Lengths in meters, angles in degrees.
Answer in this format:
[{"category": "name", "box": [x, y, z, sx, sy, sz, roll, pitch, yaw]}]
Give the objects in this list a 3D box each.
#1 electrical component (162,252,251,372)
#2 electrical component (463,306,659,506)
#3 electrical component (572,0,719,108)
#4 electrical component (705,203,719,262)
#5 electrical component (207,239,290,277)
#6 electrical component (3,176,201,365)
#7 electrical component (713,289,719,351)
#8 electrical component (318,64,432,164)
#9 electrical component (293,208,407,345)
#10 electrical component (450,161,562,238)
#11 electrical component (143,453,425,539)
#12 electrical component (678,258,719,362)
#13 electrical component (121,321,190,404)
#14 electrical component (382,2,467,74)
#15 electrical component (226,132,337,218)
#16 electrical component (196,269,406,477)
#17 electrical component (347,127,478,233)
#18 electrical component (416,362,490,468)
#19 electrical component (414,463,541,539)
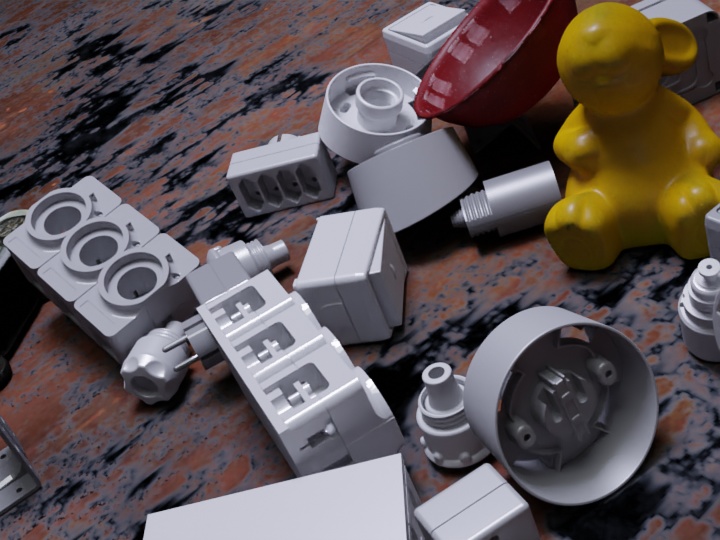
[{"category": "electrical component", "box": [-0.100, 0.045, 0.750, 0.076, 0.083, 0.047, -29, 35, -9]}, {"category": "electrical component", "box": [0.109, 0.071, 0.592, 0.099, 0.099, 0.064, -32, 30, -13]}, {"category": "electrical component", "box": [0.224, -0.165, 0.854, 0.113, 0.078, 0.057, -24, 38, -2]}, {"category": "electrical component", "box": [0.260, -0.024, 0.662, 0.096, 0.061, 0.062, -36, 37, -18]}, {"category": "electrical component", "box": [-0.086, -0.004, 0.842, 0.062, 0.048, 0.048, -24, 34, -14]}, {"category": "electrical component", "box": [-0.198, -0.001, 0.844, 0.150, 0.061, 0.089, 35, 66, 31]}, {"category": "electrical component", "box": [0.246, 0.034, 0.557, 0.060, 0.108, 0.108, -30, 35, -20]}, {"category": "electrical component", "box": [0.015, -0.128, 0.916, 0.099, 0.064, 0.099, 3, 50, -4]}, {"category": "electrical component", "box": [0.000, 0.000, 0.773, 0.061, 0.061, 0.096, -8, 37, 20]}, {"category": "electrical component", "box": [0.106, -0.048, 0.793, 0.081, 0.043, 0.043, -17, 35, 8]}, {"category": "electrical component", "box": [-0.038, 0.167, 0.573, 0.150, 0.061, 0.089, -15, 35, 10]}, {"category": "electrical component", "box": [0.205, 0.021, 0.624, 0.040, 0.078, 0.040, -11, 51, 15]}, {"category": "electrical component", "box": [-0.145, 0.064, 0.785, 0.043, 0.043, 0.062, -5, 37, 23]}, {"category": "electrical component", "box": [0.067, -0.216, 1.022, 0.062, 0.061, 0.096, -34, 36, -15]}, {"category": "electrical component", "box": [-0.066, -0.094, 0.947, 0.083, 0.047, 0.075, -12, 38, 15]}, {"category": "electrical component", "box": [-0.035, 0.074, 0.669, 0.062, 0.089, 0.150, -30, 36, -10]}, {"category": "electrical component", "box": [0.040, -0.069, 0.833, 0.099, 0.064, 0.099, -23, 1, 0]}, {"category": "electrical component", "box": [0.054, 0.082, 0.634, 0.048, 0.062, 0.048, -15, 36, 11]}, {"category": "electrical component", "box": [0.072, 0.149, 0.532, 0.047, 0.065, 0.077, -31, 35, -12]}]
